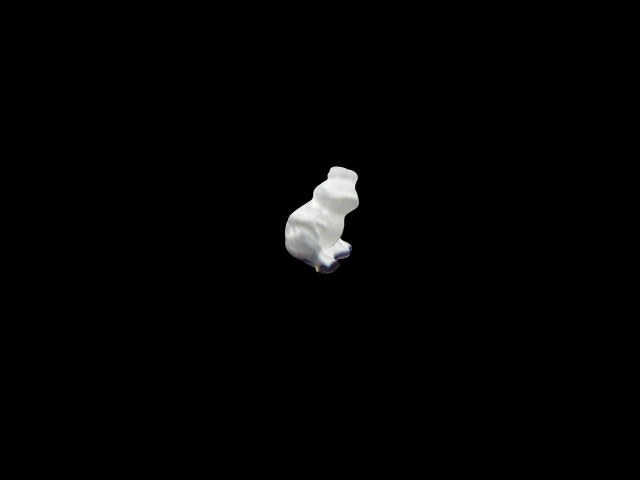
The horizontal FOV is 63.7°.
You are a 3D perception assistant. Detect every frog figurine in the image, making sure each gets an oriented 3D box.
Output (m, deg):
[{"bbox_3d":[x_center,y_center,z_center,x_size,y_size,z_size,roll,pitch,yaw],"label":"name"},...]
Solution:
[{"bbox_3d":[0.003,-0.043,0.850,0.123,0.157,0.139,15,23,40],"label":"frog figurine"}]
